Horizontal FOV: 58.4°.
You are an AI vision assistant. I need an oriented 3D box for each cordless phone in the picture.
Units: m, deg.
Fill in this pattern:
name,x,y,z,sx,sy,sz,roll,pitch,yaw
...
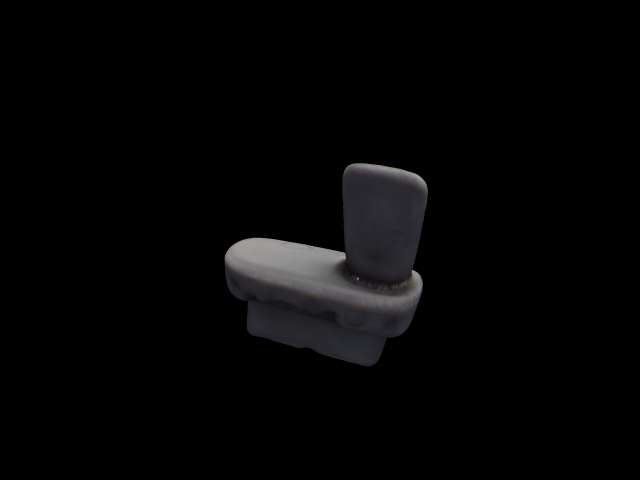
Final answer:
name,x,y,z,sx,sy,sz,roll,pitch,yaw
cordless phone,0.004,0.001,0.400,0.147,0.185,0.094,9,54,7
